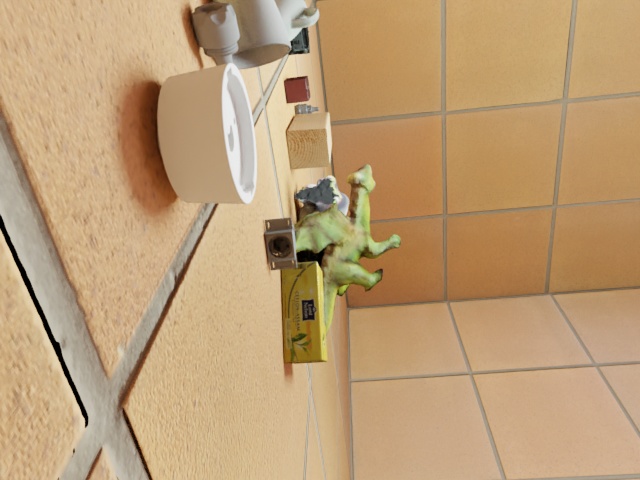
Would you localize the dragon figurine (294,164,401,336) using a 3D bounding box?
[{"bbox_3d":[0.018,0.031,1.062,0.239,0.123,0.413,38,80,-37],"label":"dragon figurine"}]

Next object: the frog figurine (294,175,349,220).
[{"bbox_3d":[0.004,-0.063,1.244,0.140,0.123,0.155,-52,161,-31],"label":"frog figurine"}]
